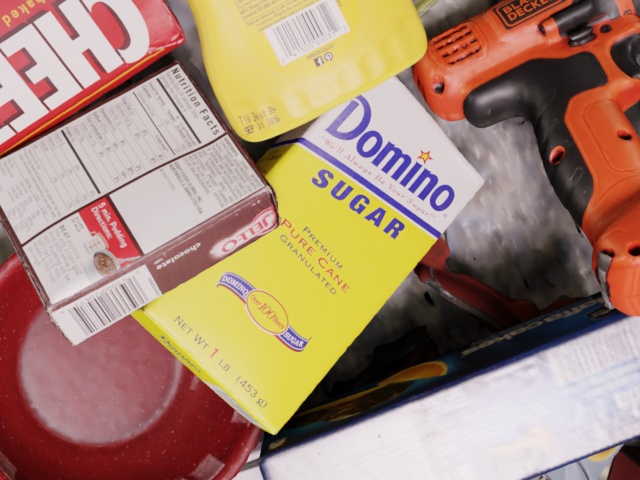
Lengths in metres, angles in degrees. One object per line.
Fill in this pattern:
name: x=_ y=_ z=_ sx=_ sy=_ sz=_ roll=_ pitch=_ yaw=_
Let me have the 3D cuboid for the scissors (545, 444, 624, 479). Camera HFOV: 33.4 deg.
scissors: x=0.139 y=0.158 z=0.649 sx=0.096 sy=0.016 sz=0.202 roll=13 pitch=98 yaw=-9

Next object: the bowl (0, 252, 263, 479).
bowl: x=-0.107 y=0.066 z=0.550 sx=0.161 sy=0.055 sz=0.162 roll=0 pitch=89 yaw=-24

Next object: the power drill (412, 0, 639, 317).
power drill: x=0.158 y=-0.068 z=0.514 sx=0.184 sy=0.188 sz=0.057 roll=-28 pitch=143 yaw=3

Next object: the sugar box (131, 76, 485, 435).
sugar box: x=-0.004 y=0.001 z=0.539 sx=0.093 sy=0.048 sz=0.176 roll=46 pitch=75 yaw=-17

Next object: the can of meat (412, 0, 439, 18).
can of meat: x=0.012 y=-0.137 z=0.527 sx=0.102 sy=0.057 sz=0.084 roll=-41 pitch=107 yaw=2

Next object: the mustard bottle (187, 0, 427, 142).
mustard bottle: x=-0.035 y=-0.146 z=0.460 sx=0.096 sy=0.058 sz=0.191 roll=-27 pitch=104 yaw=2

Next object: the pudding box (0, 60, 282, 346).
pudding box: x=-0.088 y=-0.020 z=0.491 sx=0.113 sy=0.090 sz=0.039 roll=-30 pitch=151 yaw=-11

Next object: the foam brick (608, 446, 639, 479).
foam brick: x=0.223 y=0.162 z=0.656 sx=0.078 sy=0.051 sz=0.053 roll=9 pitch=100 yaw=-14

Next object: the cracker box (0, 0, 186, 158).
cracker box: x=-0.177 y=-0.126 z=0.440 sx=0.164 sy=0.072 sz=0.213 roll=-33 pitch=138 yaw=0
